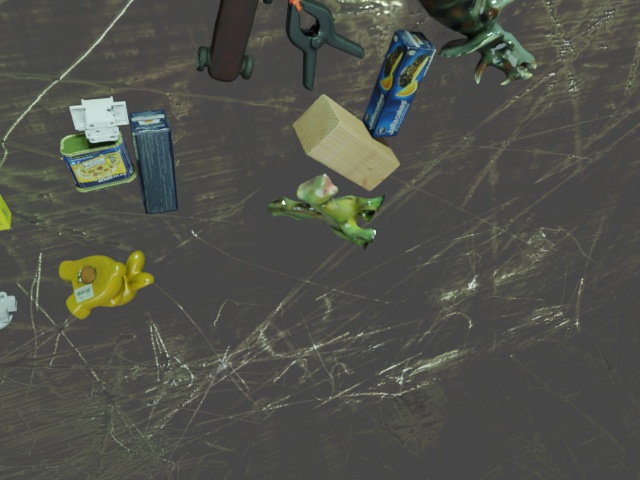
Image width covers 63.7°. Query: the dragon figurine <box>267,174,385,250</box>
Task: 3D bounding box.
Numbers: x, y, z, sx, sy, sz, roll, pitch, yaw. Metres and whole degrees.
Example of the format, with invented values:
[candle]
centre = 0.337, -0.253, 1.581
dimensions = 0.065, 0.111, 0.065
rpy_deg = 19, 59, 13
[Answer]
[dragon figurine]
centre = 0.003, -0.057, 1.141
dimensions = 0.242, 0.124, 0.405
rpy_deg = 14, -14, -5
